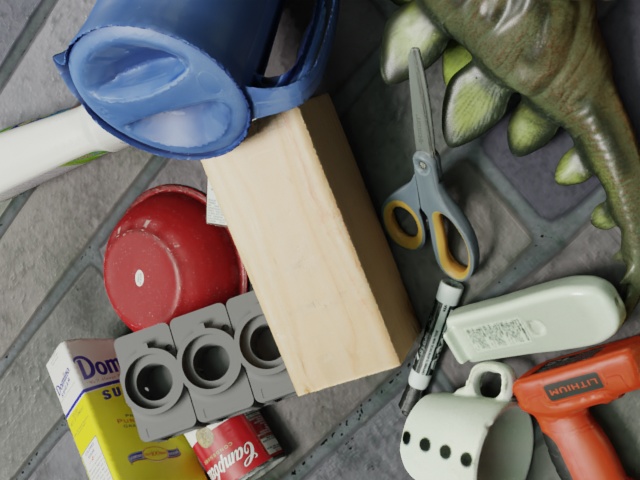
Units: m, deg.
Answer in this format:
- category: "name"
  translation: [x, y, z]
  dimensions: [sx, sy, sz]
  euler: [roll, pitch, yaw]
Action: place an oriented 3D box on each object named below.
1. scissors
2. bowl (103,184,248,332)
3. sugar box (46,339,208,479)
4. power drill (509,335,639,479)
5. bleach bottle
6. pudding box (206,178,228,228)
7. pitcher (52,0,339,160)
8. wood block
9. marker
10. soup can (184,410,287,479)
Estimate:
- category: "scissors"
  translation: [0.066, -0.054, 0.788]
  dimensions: [0.096, 0.016, 0.201]
  euler: [12, 134, 46]
- category: "bowl"
  translation: [-0.145, 0.032, 0.973]
  dimensions: [0.162, 0.055, 0.162]
  euler: [6, 102, 33]
- category: "sugar box"
  translation: [-0.174, 0.167, 0.964]
  dimensions: [0.048, 0.093, 0.176]
  euler: [-52, 52, 31]
- category: "power drill"
  translation: [0.227, 0.165, 0.748]
  dimensions: [0.185, 0.057, 0.187]
  euler: [-21, 87, 35]
- category: "bleach bottle"
  translation: [-0.234, -0.094, 0.994]
  dimensions: [0.251, 0.102, 0.068]
  euler: [-16, 98, 28]
- category: "pudding box"
  translation: [-0.050, -0.062, 0.902]
  dimensions: [0.090, 0.039, 0.113]
  euler: [11, 107, 29]
- category: "pitcher"
  translation: [-0.073, -0.186, 0.779]
  dimensions: [0.149, 0.242, 0.145]
  euler: [33, 145, -24]
- category: "wood block"
  translation: [-0.006, 0.001, 0.824]
  dimensions: [0.090, 0.090, 0.206]
  euler: [-20, 97, 19]
- category: "marker"
  translation: [0.087, 0.088, 0.850]
  dimensions: [0.020, 0.020, 0.121]
  euler: [27, 113, 27]
- category: "soup can"
  translation: [-0.085, 0.168, 0.950]
  dimensions: [0.069, 0.068, 0.102]
  euler: [-42, 74, 32]
